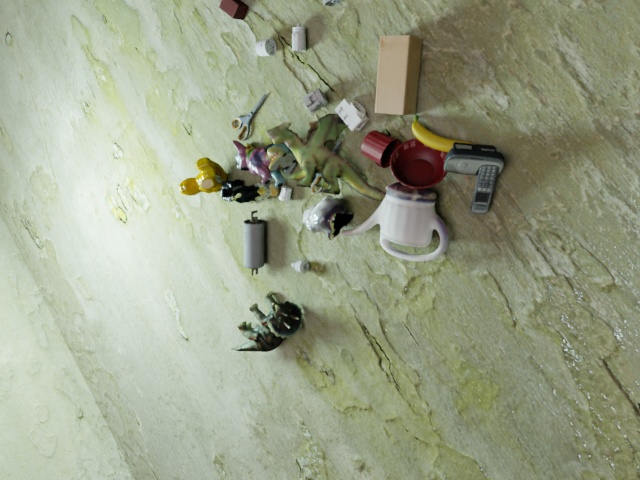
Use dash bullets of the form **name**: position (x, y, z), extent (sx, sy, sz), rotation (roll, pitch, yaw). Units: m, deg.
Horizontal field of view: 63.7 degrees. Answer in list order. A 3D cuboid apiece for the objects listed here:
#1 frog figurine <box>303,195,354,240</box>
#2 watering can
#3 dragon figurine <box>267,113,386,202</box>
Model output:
- **frog figurine**: position (0.005, -0.083, 1.650), extent (0.161, 0.121, 0.138), rotation (25, 82, 37)
- **watering can**: position (0.216, -0.061, 1.508), extent (0.349, 0.105, 0.221), rotation (15, 108, 31)
- **dragon figurine**: position (0.031, -0.269, 1.587), extent (0.411, 0.123, 0.241), rotation (12, 98, 7)
